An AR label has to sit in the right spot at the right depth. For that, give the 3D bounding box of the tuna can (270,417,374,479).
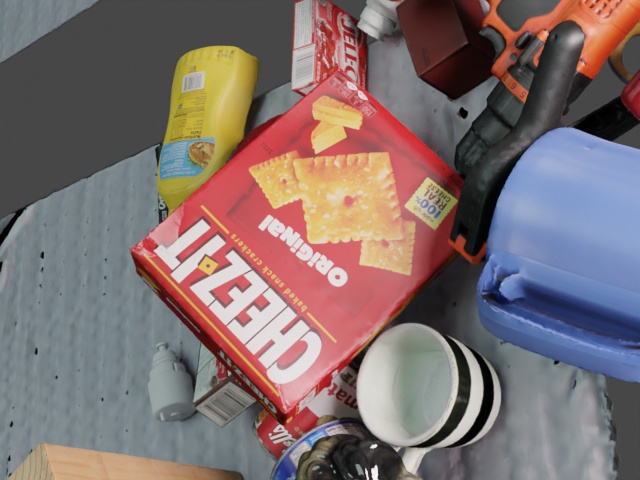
[{"bbox_3d":[0.008,0.176,0.800,0.086,0.086,0.034,-52,49,15],"label":"tuna can"}]

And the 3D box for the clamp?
[{"bbox_3d":[0.156,-0.056,0.730,0.172,0.120,0.039,-58,38,17],"label":"clamp"}]

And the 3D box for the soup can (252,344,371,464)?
[{"bbox_3d":[0.004,0.127,0.833,0.102,0.068,0.069,-52,48,16],"label":"soup can"}]

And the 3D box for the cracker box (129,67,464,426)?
[{"bbox_3d":[-0.005,0.001,0.779,0.213,0.072,0.164,-43,79,-14],"label":"cracker box"}]

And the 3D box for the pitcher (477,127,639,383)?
[{"bbox_3d":[0.222,0.028,0.624,0.243,0.144,0.149,21,87,41],"label":"pitcher"}]

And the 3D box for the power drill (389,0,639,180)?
[{"bbox_3d":[0.116,-0.158,0.777,0.188,0.057,0.185,45,109,16],"label":"power drill"}]

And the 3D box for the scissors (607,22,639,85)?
[{"bbox_3d":[0.207,-0.175,0.792,0.202,0.016,0.096,34,99,44],"label":"scissors"}]

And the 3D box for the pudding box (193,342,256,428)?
[{"bbox_3d":[-0.057,0.091,0.901,0.114,0.039,0.090,-38,27,24],"label":"pudding box"}]

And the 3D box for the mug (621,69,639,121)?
[{"bbox_3d":[0.257,-0.090,0.677,0.117,0.093,0.082,40,112,6],"label":"mug"}]

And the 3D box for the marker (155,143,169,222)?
[{"bbox_3d":[-0.154,-0.044,1.071,0.020,0.020,0.121,-25,60,34],"label":"marker"}]

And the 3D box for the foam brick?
[{"bbox_3d":[0.103,-0.164,0.858,0.053,0.051,0.078,-32,56,31],"label":"foam brick"}]

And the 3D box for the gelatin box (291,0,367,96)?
[{"bbox_3d":[0.010,-0.159,0.926,0.030,0.073,0.089,-13,66,37],"label":"gelatin box"}]

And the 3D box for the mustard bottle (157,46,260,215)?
[{"bbox_3d":[-0.113,-0.086,1.021,0.096,0.058,0.191,-2,74,42],"label":"mustard bottle"}]

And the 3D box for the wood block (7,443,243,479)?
[{"bbox_3d":[-0.146,0.231,0.836,0.090,0.205,0.091,-48,49,19],"label":"wood block"}]

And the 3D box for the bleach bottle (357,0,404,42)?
[{"bbox_3d":[0.103,-0.284,0.890,0.251,0.068,0.102,-59,25,16],"label":"bleach bottle"}]

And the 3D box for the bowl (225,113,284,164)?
[{"bbox_3d":[-0.015,-0.046,0.872,0.162,0.055,0.162,-4,71,11],"label":"bowl"}]
